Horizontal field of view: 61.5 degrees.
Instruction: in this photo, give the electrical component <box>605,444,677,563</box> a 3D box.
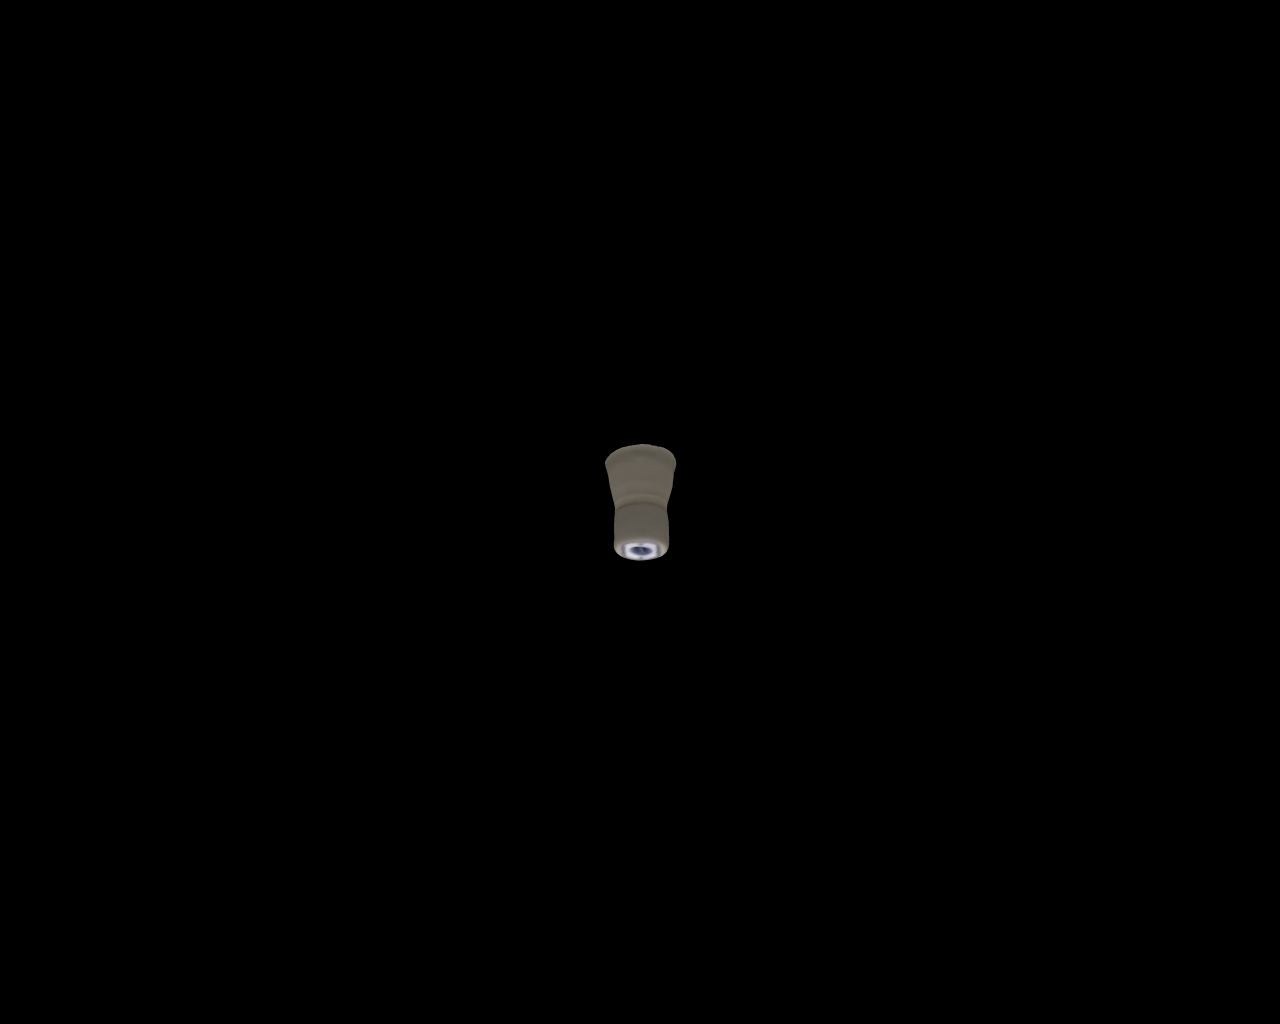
[{"bbox_3d":[0.001,-0.003,0.650,0.044,0.065,0.044,0,-27,0],"label":"electrical component"}]
